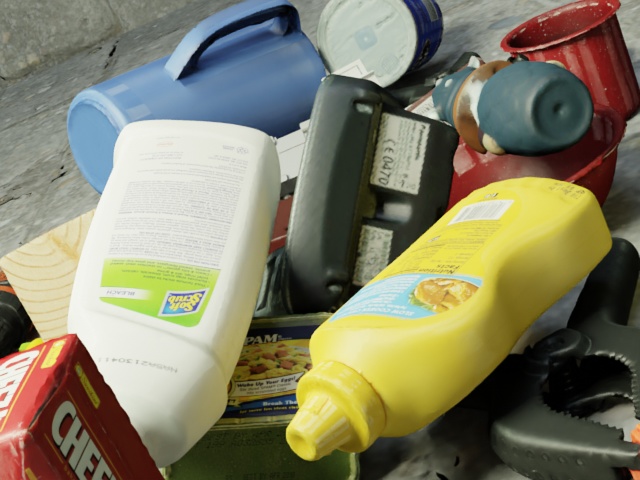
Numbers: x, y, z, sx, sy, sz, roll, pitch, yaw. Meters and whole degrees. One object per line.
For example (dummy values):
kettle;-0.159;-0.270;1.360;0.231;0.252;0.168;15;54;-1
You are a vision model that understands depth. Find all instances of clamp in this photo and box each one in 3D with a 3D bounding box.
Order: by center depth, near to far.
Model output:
clamp;0.122;0.058;0.504;0.164;0.036;0.210;-29;17;-9
clamp;0.123;-0.144;0.999;0.120;0.039;0.172;-33;19;-9

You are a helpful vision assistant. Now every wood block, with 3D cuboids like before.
wood block;-0.121;0.010;0.750;0.090;0.091;0.206;-26;6;16

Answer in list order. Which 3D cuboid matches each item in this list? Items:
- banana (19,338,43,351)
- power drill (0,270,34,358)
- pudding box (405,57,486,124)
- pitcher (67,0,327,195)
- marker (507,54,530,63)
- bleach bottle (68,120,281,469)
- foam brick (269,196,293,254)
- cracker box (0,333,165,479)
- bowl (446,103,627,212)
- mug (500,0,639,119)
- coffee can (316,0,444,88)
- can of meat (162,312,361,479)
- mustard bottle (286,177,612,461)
banana;-0.223;0.121;0.749;0.070;0.037;0.197;-35;13;27
power drill;-0.209;0.033;0.913;0.188;0.057;0.184;-22;20;8
pudding box;0.086;-0.078;0.814;0.113;0.039;0.090;-37;-17;-33
pitcher;-0.114;-0.133;1.022;0.242;0.149;0.145;-28;13;-39
marker;0.118;-0.081;0.765;0.121;0.020;0.020;-63;-4;35
bleach bottle;-0.083;0.027;0.531;0.102;0.068;0.250;2;35;6
foam brick;-0.005;0.001;0.767;0.053;0.051;0.078;-18;21;18
cracker box;-0.155;0.150;0.411;0.214;0.164;0.072;-20;23;13
bowl;0.124;-0.028;0.685;0.162;0.055;0.162;-22;20;8
mug;0.199;-0.135;0.824;0.093;0.081;0.117;-12;24;30
coffee can;0.065;-0.216;1.109;0.103;0.103;0.140;-16;10;22
can of meat;-0.029;0.085;0.543;0.102;0.057;0.084;-4;30;2
mustard bottle;0.052;0.038;0.498;0.096;0.058;0.191;-5;25;48
